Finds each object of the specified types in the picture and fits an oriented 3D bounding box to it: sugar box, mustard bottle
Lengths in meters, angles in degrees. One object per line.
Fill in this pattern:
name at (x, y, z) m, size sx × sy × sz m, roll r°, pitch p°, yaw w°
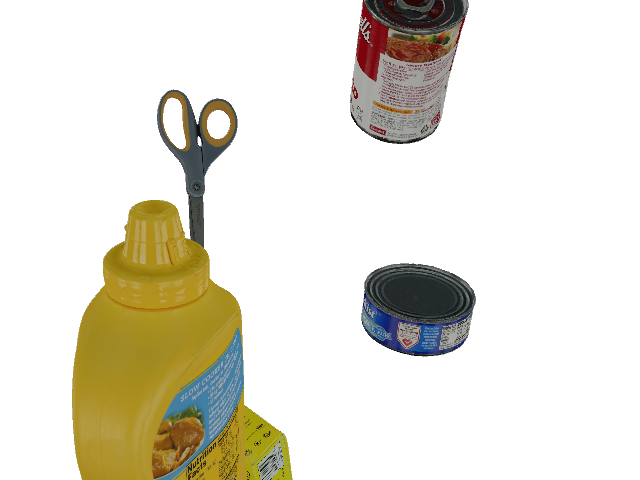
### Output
sugar box at (-0.103, 0.159, 0.920) m, size 0.176 × 0.093 × 0.048 m, roll 27°, pitch 52°, yaw 29°
mustard bottle at (-0.065, 0.074, 0.444) m, size 0.058 × 0.192 × 0.096 m, roll 12°, pitch 28°, yaw 20°

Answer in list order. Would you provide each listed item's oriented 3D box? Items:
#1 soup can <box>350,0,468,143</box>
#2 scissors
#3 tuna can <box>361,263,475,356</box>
soup can at (0.057, -0.124, 0.718) m, size 0.068 × 0.068 × 0.102 m, roll 0°, pitch -39°, yaw -5°
scissors at (-0.118, -0.068, 1.141) m, size 0.096 × 0.202 × 0.016 m, roll -16°, pitch -4°, yaw -22°
tuna can at (0.075, 0.053, 0.823) m, size 0.086 × 0.034 × 0.086 m, roll 5°, pitch 28°, yaw -3°
